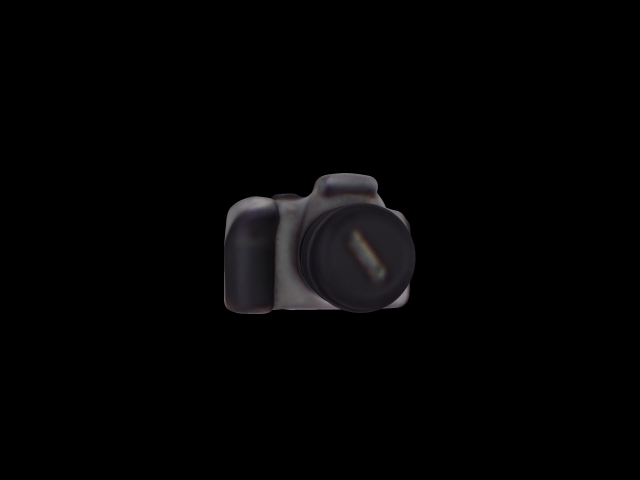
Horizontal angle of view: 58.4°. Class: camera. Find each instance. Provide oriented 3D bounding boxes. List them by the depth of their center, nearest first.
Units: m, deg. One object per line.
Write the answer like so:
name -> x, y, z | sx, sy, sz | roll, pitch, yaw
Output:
camera -> 0.004, 0.001, 0.400 | 0.143, 0.101, 0.137 | 0, 0, -7
